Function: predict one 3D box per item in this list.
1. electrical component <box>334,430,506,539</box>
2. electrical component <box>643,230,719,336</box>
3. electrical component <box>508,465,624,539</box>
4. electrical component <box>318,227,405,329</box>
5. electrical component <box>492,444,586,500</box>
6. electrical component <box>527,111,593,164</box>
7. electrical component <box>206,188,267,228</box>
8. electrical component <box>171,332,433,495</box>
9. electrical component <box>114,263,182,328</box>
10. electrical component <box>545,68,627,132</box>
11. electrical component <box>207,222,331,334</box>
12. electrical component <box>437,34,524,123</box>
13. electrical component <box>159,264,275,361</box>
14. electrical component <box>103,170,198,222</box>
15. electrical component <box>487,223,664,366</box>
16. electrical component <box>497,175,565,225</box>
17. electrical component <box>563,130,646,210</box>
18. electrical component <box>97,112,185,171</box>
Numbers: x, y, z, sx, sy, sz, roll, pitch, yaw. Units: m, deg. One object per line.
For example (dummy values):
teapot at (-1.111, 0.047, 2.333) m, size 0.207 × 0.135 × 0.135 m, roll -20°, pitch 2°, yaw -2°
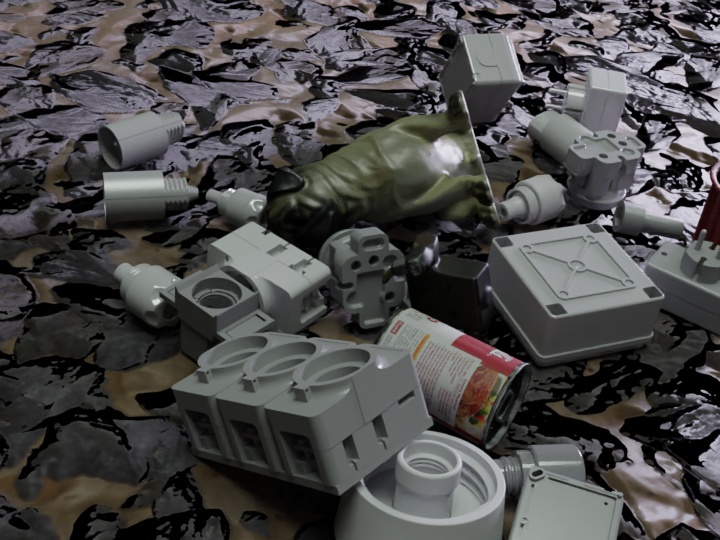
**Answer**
electrical component at (0.040, 0.143, 0.677) m, size 0.108 × 0.060 × 0.108 m, roll 5°, pitch 25°, yaw -3°
electrical component at (0.289, 0.001, 0.909) m, size 0.083 × 0.075 × 0.047 m, roll 27°, pitch 42°, yaw 24°
electrical component at (0.120, 0.182, 0.663) m, size 0.062 × 0.061 × 0.096 m, roll 16°, pitch 46°, yaw 11°
electrical component at (0.000, 0.000, 0.865) m, size 0.058 × 0.078 × 0.057 m, roll -10°, pitch 23°, yaw -21°
electrical component at (0.116, 0.139, 0.729) m, size 0.078 × 0.040 × 0.040 m, roll 0°, pitch 38°, yaw -9°
electrical component at (0.207, -0.135, 1.098) m, size 0.043 × 0.043 × 0.081 m, roll -17°, pitch 44°, yaw -28°
electrical component at (-0.109, -0.056, 0.950) m, size 0.061 × 0.035 × 0.035 m, roll 22°, pitch 40°, yaw 22°
electrical component at (-0.042, 0.084, 0.703) m, size 0.150 × 0.061 × 0.089 m, roll 3°, pitch 25°, yaw 46°
electrical component at (-0.166, 0.016, 0.839) m, size 0.062 × 0.043 × 0.043 m, roll 30°, pitch 43°, yaw 29°
electrical component at (0.236, -0.175, 1.137) m, size 0.077 × 0.065 × 0.047 m, roll 10°, pitch 38°, yaw 3°
electrical component at (-0.077, 0.010, 0.856) m, size 0.089 × 0.050 × 0.056 m, roll 30°, pitch 43°, yaw 27°
electrical component at (0.125, -0.196, 1.129) m, size 0.061 × 0.096 × 0.061 m, roll -6°, pitch 68°, yaw -17°
electrical component at (-0.107, 0.038, 0.802) m, size 0.081 × 0.063 × 0.042 m, roll 32°, pitch 44°, yaw 29°
electrical component at (-0.182, -0.065, 0.941) m, size 0.081 × 0.043 × 0.043 m, roll -4°, pitch 39°, yaw -15°
electrical component at (0.172, 0.018, 0.883) m, size 0.109 × 0.056 × 0.108 m, roll -9°, pitch 41°, yaw -20°
electrical component at (0.155, -0.062, 0.994) m, size 0.062 × 0.043 × 0.043 m, roll -20°, pitch 45°, yaw -29°
electrical component at (0.233, -0.095, 1.040) m, size 0.078 × 0.057 × 0.058 m, roll -12°, pitch 42°, yaw -24°
electrical component at (-0.201, -0.126, 1.017) m, size 0.081 × 0.043 × 0.043 m, roll -26°, pitch 48°, yaw -36°
